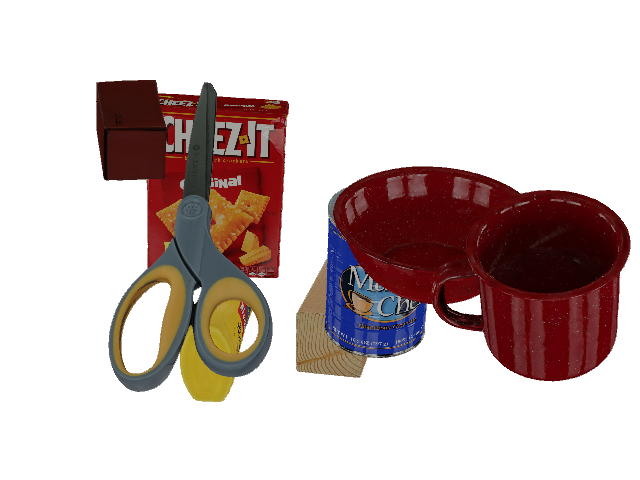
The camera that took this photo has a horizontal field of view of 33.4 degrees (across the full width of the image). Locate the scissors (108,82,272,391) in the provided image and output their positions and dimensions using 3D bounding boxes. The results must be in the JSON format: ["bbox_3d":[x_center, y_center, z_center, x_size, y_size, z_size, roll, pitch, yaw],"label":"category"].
[{"bbox_3d":[-0.055,-0.004,0.598,0.096,0.201,0.016,12,-29,14],"label":"scissors"}]

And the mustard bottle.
[{"bbox_3d":[-0.109,0.087,1.176,0.058,0.096,0.191,1,27,5],"label":"mustard bottle"}]

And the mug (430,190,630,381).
[{"bbox_3d":[0.125,0.031,0.643,0.117,0.081,0.093,-7,42,7],"label":"mug"}]

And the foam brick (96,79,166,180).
[{"bbox_3d":[-0.160,-0.094,0.899,0.053,0.051,0.078,-3,39,-14],"label":"foam brick"}]

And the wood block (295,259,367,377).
[{"bbox_3d":[0.031,0.104,1.497,0.091,0.090,0.206,4,20,10],"label":"wood block"}]

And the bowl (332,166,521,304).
[{"bbox_3d":[0.089,0.002,0.837,0.162,0.055,0.162,1,32,-1],"label":"bowl"}]

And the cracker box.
[{"bbox_3d":[-0.126,-0.063,1.292,0.164,0.214,0.072,3,22,-3],"label":"cracker box"}]

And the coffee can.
[{"bbox_3d":[0.056,0.028,1.040,0.103,0.140,0.103,1,33,-1],"label":"coffee can"}]
